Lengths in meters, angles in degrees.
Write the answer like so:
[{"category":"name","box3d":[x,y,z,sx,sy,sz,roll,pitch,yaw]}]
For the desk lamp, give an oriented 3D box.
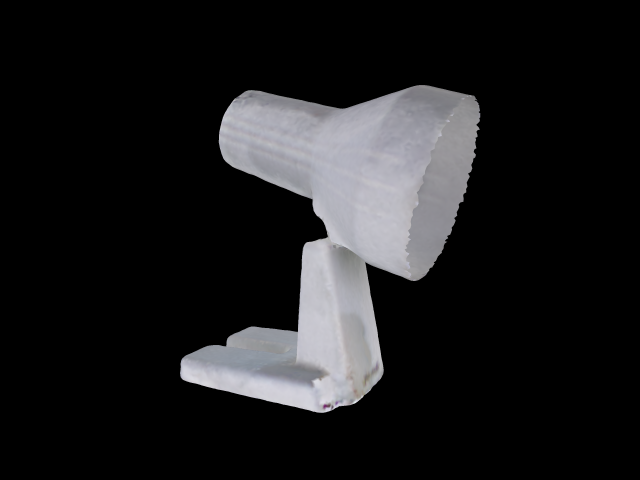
[{"category":"desk lamp","box3d":[0.004,0.001,0.400,0.202,0.213,0.118,3,7,26]}]
